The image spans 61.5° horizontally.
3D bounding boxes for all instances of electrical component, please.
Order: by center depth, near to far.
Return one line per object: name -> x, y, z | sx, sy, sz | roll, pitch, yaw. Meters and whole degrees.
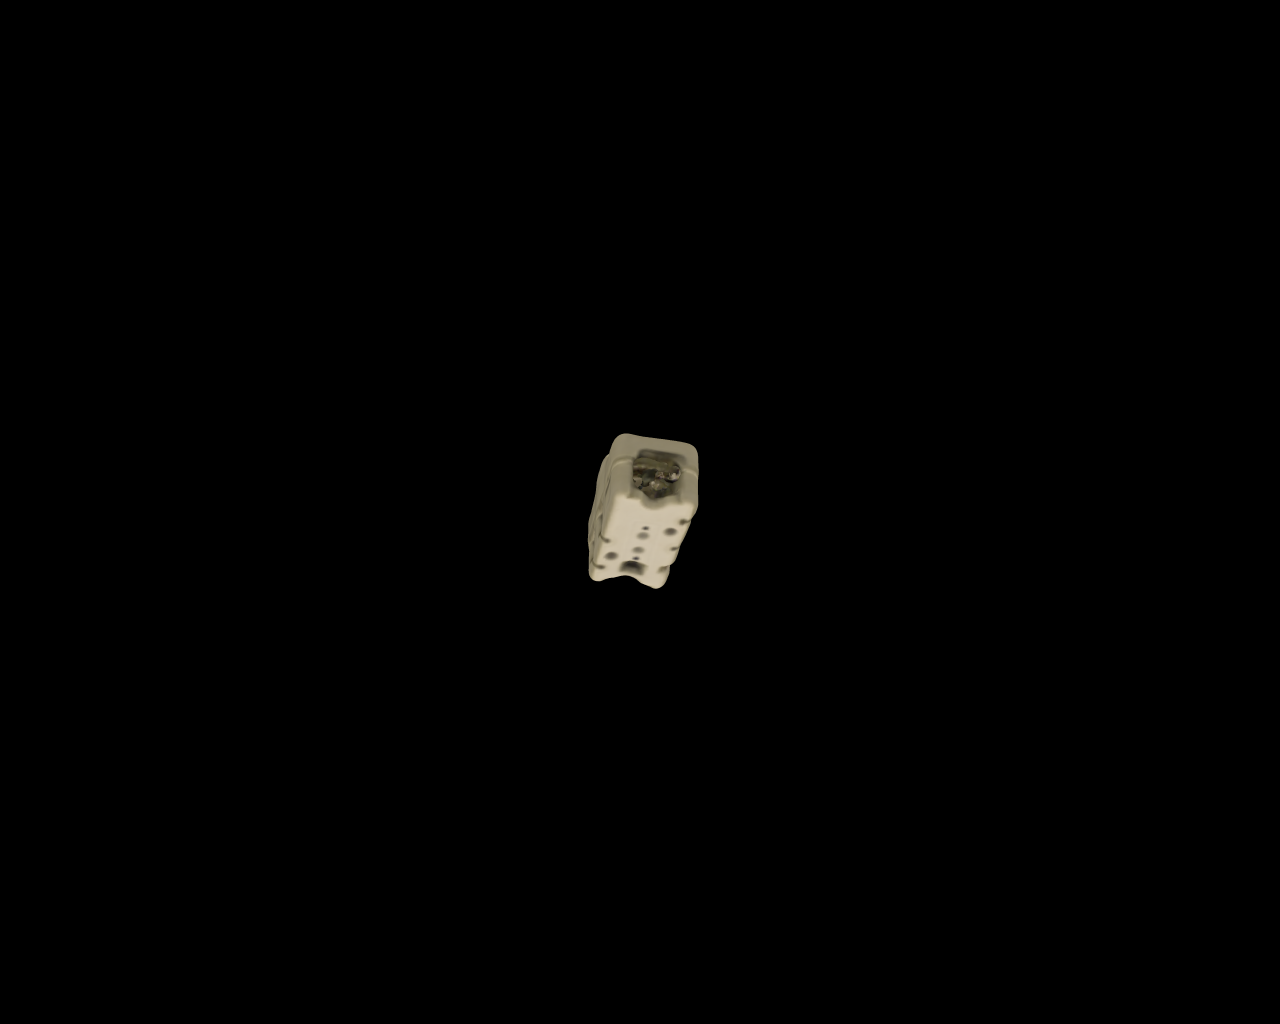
electrical component -> 0.001, -0.003, 0.650 | 0.050, 0.056, 0.089 | 8, -39, -10
